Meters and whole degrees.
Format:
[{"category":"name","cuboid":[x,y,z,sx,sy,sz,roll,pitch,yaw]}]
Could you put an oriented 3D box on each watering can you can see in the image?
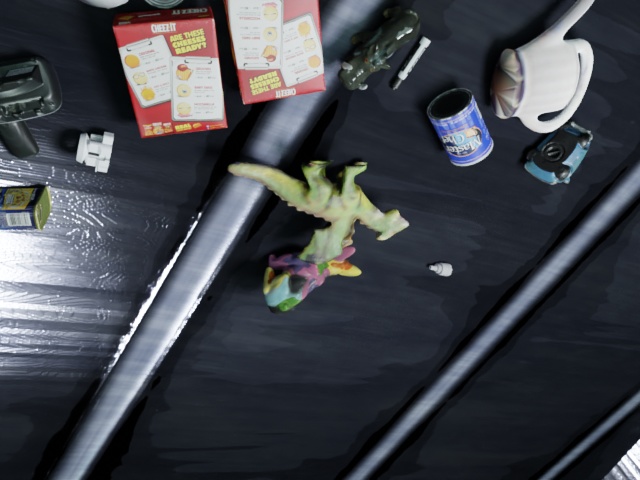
[{"category":"watering can","cuboid":[0.482,-0.384,1.097,0.225,0.339,0.106,-11,36,-9]}]

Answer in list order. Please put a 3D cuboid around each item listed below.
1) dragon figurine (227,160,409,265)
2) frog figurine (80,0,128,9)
[{"category":"dragon figurine","cuboid":[0.003,-0.056,1.121,0.411,0.240,0.123,-2,16,-17]},{"category":"frog figurine","cuboid":[-0.334,-0.448,0.795,0.157,0.136,0.125,-37,17,23]}]
